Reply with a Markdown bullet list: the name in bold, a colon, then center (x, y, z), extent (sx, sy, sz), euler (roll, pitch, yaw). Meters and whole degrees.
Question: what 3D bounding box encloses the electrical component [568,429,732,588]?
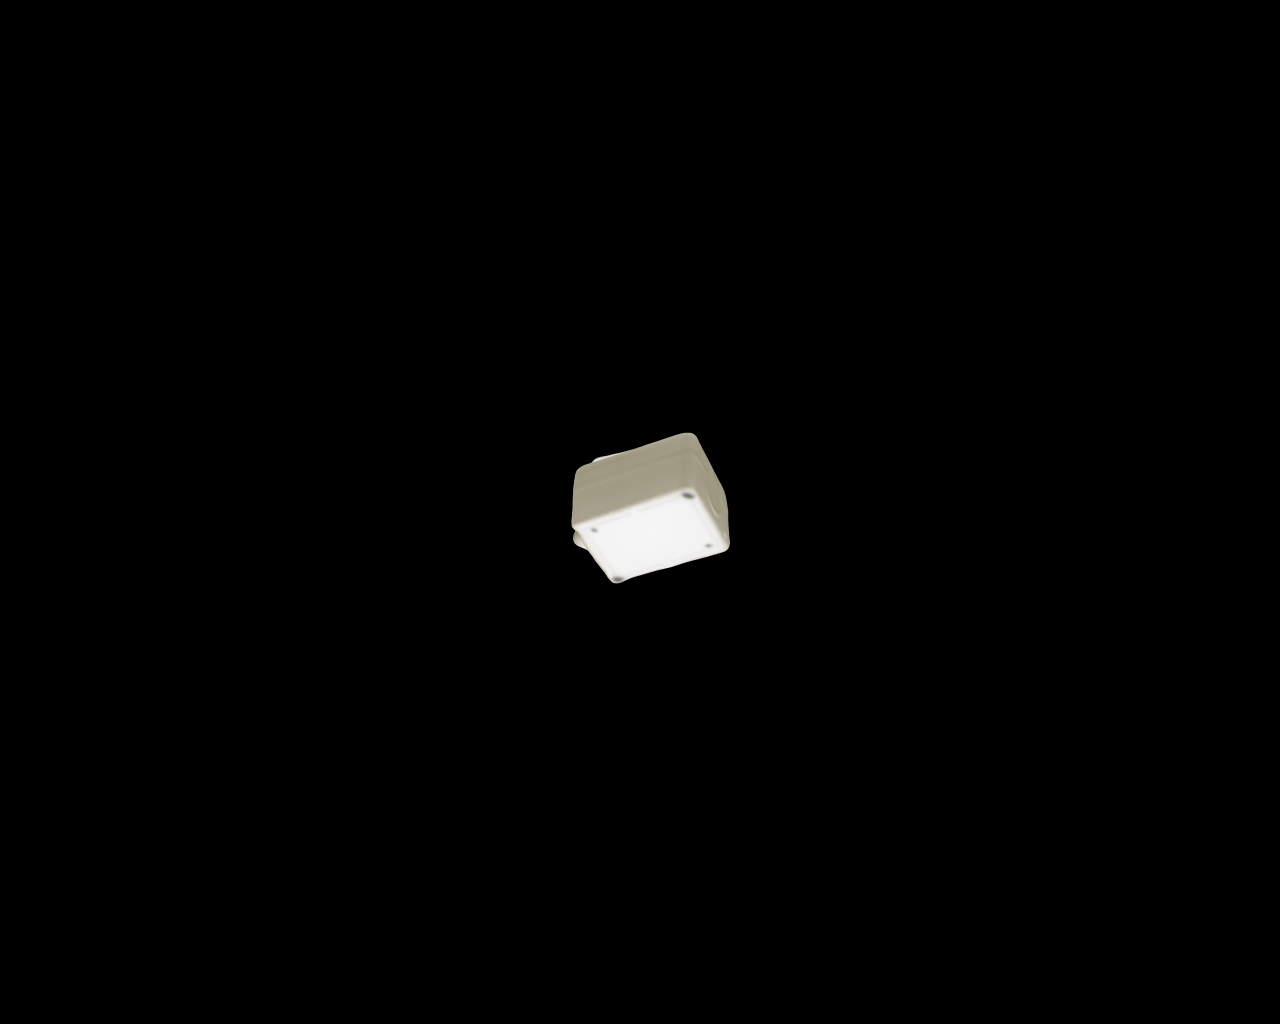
- **electrical component**: center (0.001, -0.003, 0.650), extent (0.096, 0.061, 0.061), euler (-17, -48, 16)
